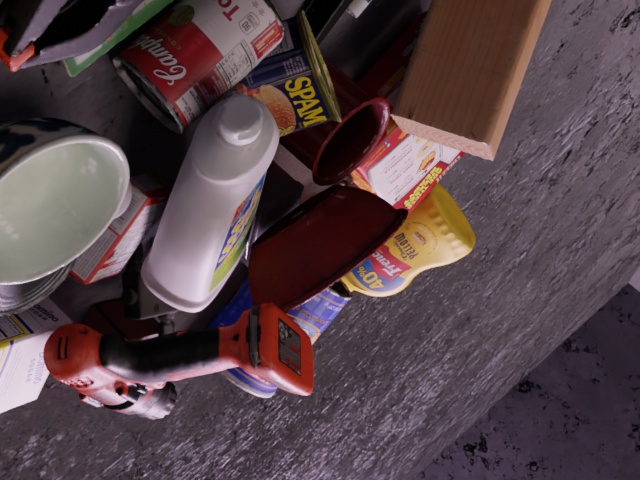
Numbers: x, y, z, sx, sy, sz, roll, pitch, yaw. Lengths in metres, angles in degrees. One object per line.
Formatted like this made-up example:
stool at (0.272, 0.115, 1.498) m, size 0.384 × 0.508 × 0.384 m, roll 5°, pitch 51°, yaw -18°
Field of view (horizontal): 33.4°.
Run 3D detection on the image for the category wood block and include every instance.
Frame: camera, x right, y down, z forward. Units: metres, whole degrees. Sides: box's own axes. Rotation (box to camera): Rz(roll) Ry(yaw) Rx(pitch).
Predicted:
wood block at (0.143, -0.185, 0.934) m, size 0.090 × 0.091 × 0.206 m, roll 21°, pitch 89°, yaw -77°

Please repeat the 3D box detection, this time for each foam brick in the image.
foam brick at (-0.186, 0.098, 0.959) m, size 0.052 × 0.051 × 0.078 m, roll -13°, pitch 140°, yaw -57°

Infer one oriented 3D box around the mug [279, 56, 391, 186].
mug at (0.008, -0.111, 0.924) m, size 0.117 × 0.081 × 0.093 m, roll -26°, pitch 150°, yaw -44°

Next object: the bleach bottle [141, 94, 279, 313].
bleach bottle at (-0.080, -0.031, 0.798) m, size 0.102 × 0.068 × 0.251 m, roll -57°, pitch 178°, yaw -24°

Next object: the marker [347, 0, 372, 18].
marker at (0.063, -0.238, 0.894) m, size 0.121 × 0.020 × 0.020 m, roll -49°, pitch 159°, yaw 4°

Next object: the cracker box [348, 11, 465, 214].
cracker box at (0.093, -0.119, 1.096) m, size 0.164 × 0.072 × 0.213 m, roll -47°, pitch 161°, yaw 0°

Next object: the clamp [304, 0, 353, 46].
clamp at (0.027, -0.224, 0.820) m, size 0.210 × 0.036 × 0.164 m, roll -41°, pitch 161°, yaw -8°

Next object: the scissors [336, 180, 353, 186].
scissors at (-0.004, 0.001, 1.070) m, size 0.096 × 0.016 × 0.201 m, roll -42°, pitch -165°, yaw 28°

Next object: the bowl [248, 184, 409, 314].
bowl at (-0.006, 0.001, 0.902) m, size 0.162 × 0.055 × 0.162 m, roll -35°, pitch -172°, yaw 5°

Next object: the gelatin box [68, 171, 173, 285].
gelatin box at (-0.157, -0.010, 0.833) m, size 0.089 × 0.030 × 0.073 m, roll -52°, pitch 177°, yaw 12°

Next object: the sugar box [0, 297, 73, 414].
sugar box at (-0.276, 0.102, 0.801) m, size 0.175 × 0.048 × 0.093 m, roll -21°, pitch 147°, yaw -57°

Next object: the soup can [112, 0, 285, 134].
soup can at (-0.082, -0.131, 0.730) m, size 0.102 × 0.068 × 0.068 m, roll -44°, pitch 159°, yaw -11°

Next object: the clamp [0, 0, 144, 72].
clamp at (-0.116, -0.163, 0.605) m, size 0.171 × 0.039 × 0.120 m, roll -39°, pitch 153°, yaw -21°

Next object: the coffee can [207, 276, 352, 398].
coffee can at (-0.048, 0.081, 1.131) m, size 0.140 × 0.103 × 0.102 m, roll -51°, pitch 159°, yaw 9°

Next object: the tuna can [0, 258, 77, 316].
tuna can at (-0.217, 0.012, 0.769) m, size 0.086 × 0.034 × 0.086 m, roll -40°, pitch 158°, yaw -20°

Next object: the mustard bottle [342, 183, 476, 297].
mustard bottle at (0.080, 0.013, 1.253) m, size 0.192 × 0.096 × 0.058 m, roll -31°, pitch -168°, yaw 28°

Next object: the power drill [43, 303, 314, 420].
power drill at (-0.104, 0.105, 0.867) m, size 0.188 × 0.057 × 0.184 m, roll -10°, pitch 158°, yaw 15°

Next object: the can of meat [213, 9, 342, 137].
can of meat at (-0.037, -0.119, 0.813) m, size 0.084 × 0.057 × 0.102 m, roll -17°, pitch 155°, yaw 6°
